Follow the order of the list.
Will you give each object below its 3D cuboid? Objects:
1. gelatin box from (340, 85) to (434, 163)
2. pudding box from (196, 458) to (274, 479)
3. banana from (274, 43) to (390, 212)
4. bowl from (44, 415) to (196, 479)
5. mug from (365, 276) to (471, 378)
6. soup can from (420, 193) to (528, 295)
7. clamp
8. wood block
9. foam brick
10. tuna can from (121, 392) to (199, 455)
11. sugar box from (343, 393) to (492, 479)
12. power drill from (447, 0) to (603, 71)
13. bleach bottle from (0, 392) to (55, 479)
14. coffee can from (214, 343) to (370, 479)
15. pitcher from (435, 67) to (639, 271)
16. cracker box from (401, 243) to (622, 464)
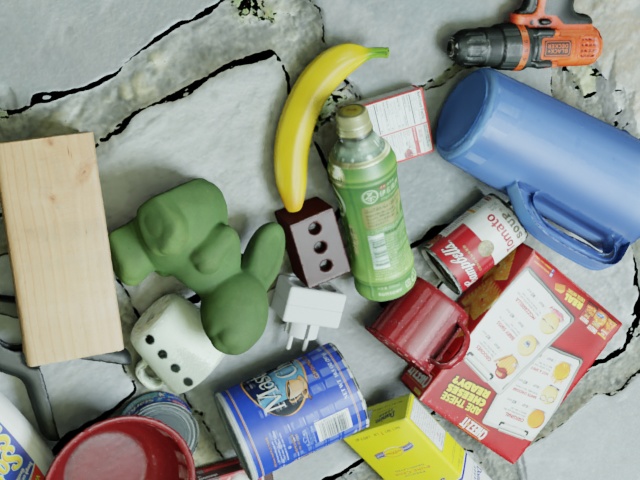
[{"bbox_3d":[0.073,-0.119,1.142,0.089,0.030,0.073,-19,110,-12],"label":"gelatin box"},{"bbox_3d":[-0.095,0.304,1.204,0.090,0.039,0.113,-12,110,-17],"label":"pudding box"},{"bbox_3d":[-0.006,-0.127,1.098,0.069,0.037,0.198,32,100,9],"label":"banana"},{"bbox_3d":[-0.211,0.247,1.090,0.161,0.055,0.162,-7,106,-27],"label":"bowl"},{"bbox_3d":[0.118,0.098,1.180,0.081,0.117,0.093,-52,135,-5],"label":"mug"},{"bbox_3d":[0.173,0.004,1.195,0.102,0.069,0.068,-39,115,-6],"label":"soup can"},{"bbox_3d":[-0.276,0.109,1.081,0.120,0.039,0.171,-41,114,-17],"label":"clamp"},{"bbox_3d":[-0.250,0.005,1.010,0.090,0.091,0.206,-9,98,-17],"label":"wood block"},{"bbox_3d":[-0.007,0.001,1.137,0.053,0.051,0.078,-23,112,-13],"label":"foam brick"},{"bbox_3d":[-0.175,0.208,1.149,0.086,0.034,0.086,-6,108,-18],"label":"tuna can"},{"bbox_3d":[0.117,0.258,1.239,0.093,0.048,0.176,-25,117,34],"label":"sugar box"},{"bbox_3d":[0.224,-0.274,1.137,0.184,0.057,0.188,-5,110,-22],"label":"power drill"},{"bbox_3d":[-0.320,0.219,1.086,0.102,0.068,0.250,-44,118,-7],"label":"bleach bottle"},{"bbox_3d":[-0.031,0.186,1.156,0.140,0.103,0.103,-23,112,-12],"label":"coffee can"},{"bbox_3d":[0.249,-0.081,1.159,0.242,0.149,0.145,24,107,-21],"label":"pitcher"},{"bbox_3d":[0.223,0.129,1.249,0.164,0.072,0.214,36,93,-24],"label":"cracker box"}]
